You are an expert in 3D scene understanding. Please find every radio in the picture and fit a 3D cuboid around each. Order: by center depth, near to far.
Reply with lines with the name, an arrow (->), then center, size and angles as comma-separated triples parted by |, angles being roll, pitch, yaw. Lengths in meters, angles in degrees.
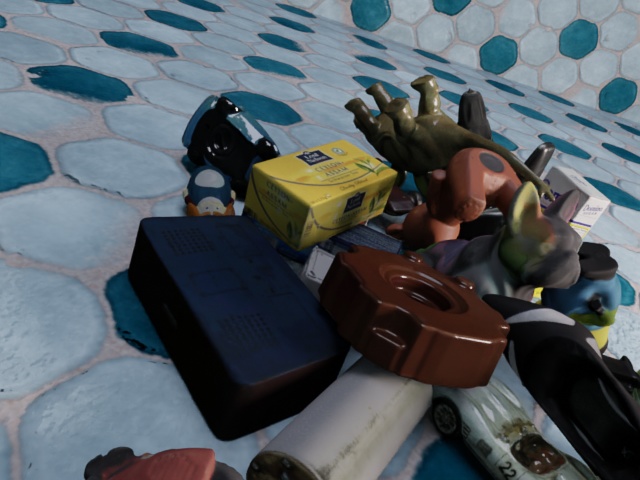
radio -> -0.083, 0.065, 0.520 | 0.131, 0.073, 0.230 | -6, 40, -39

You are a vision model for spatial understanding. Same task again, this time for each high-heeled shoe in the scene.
high-heeled shoe -> 0.216, 0.141, 0.452 | 0.249, 0.086, 0.145 | 41, 25, 26

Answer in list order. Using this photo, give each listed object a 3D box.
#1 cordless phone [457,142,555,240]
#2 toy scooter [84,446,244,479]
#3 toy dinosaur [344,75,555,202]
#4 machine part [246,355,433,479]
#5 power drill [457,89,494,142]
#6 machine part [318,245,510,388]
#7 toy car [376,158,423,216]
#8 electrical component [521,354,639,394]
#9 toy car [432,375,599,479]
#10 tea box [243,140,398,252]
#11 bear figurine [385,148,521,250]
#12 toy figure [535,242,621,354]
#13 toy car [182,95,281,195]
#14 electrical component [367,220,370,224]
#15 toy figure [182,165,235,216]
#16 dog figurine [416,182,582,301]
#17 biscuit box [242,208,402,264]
cordless phone -> 0.304, -0.071, 0.861 | 0.146, 0.184, 0.089 | -12, 47, -44
toy scooter -> -0.126, 0.185, 0.296 | 0.135, 0.075, 0.184 | 19, 34, 1
toy dinosaur -> 0.175, -0.160, 0.877 | 0.105, 0.198, 0.472 | -38, 28, -9
machine part -> 0.023, 0.154, 0.431 | 0.079, 0.079, 0.243 | 32, 33, 20
power drill -> 0.243, -0.172, 0.981 | 0.086, 0.231, 0.207 | -27, 27, -17
machine part -> 0.088, 0.064, 0.503 | 0.179, 0.056, 0.179 | 20, 19, -7
toy car -> 0.090, -0.086, 0.886 | 0.089, 0.053, 0.202 | -2, 32, -25
electrical component -> 0.277, 0.152, 0.590 | 0.119, 0.074, 0.048 | 14, 31, -4
toy car -> 0.178, 0.191, 0.483 | 0.073, 0.056, 0.202 | -5, 39, -37
tea box -> 0.004, -0.060, 0.653 | 0.098, 0.068, 0.169 | 36, 40, 24
bear figurine -> 0.179, -0.027, 0.732 | 0.120, 0.195, 0.132 | 13, 46, -20
toy figure -> 0.297, 0.083, 0.617 | 0.089, 0.179, 0.082 | 18, 47, 20
toy car -> -0.116, -0.136, 0.803 | 0.162, 0.109, 0.103 | 39, 17, 14
electrical component -> 0.029, -0.047, 0.817 | 0.094, 0.021, 0.063 | 10, 31, -16
toy figure -> -0.140, -0.040, 0.675 | 0.064, 0.057, 0.155 | -23, 38, 3
dog figurine -> 0.193, 0.019, 0.614 | 0.108, 0.219, 0.192 | 7, 33, -28
biscuit box -> -0.001, -0.002, 0.688 | 0.203, 0.059, 0.063 | 25, 32, 7
